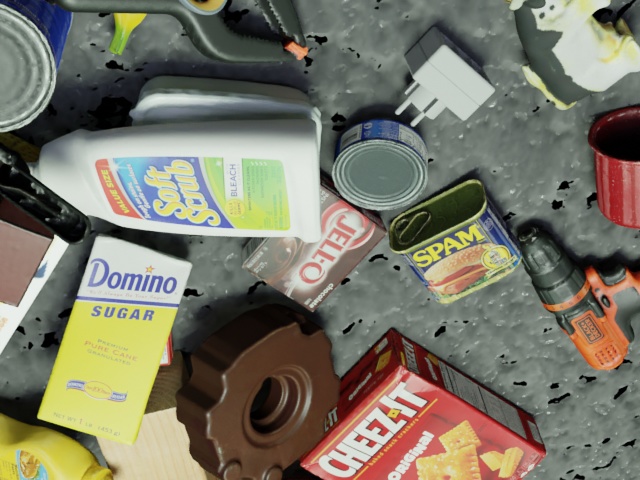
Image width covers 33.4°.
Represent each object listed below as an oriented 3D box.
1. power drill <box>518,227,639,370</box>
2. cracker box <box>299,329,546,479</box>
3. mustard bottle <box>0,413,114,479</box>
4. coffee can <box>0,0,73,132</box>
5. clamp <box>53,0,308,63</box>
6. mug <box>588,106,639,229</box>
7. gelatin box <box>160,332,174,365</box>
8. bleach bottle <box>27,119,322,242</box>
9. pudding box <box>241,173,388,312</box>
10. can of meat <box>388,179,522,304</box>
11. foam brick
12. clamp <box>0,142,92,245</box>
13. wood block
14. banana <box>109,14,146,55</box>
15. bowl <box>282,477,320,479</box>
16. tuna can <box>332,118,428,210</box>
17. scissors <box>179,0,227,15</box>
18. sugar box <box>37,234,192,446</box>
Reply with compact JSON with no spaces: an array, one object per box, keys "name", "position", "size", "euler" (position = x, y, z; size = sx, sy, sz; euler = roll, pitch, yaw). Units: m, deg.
[{"name":"power drill","position":[0.306,0.023,1.050],"size":[0.188,0.057,0.184],"euler":[-31,118,14]},{"name":"cracker box","position":[0.107,0.216,1.132],"size":[0.213,0.072,0.164],"euler":[33,112,-23]},{"name":"mustard bottle","position":[-0.275,0.223,1.045],"size":[0.192,0.058,0.096],"euler":[12,124,25]},{"name":"coffee can","position":[-0.247,-0.158,0.819],"size":[0.102,0.140,0.103],"euler":[-3,121,-5]},{"name":"clamp","position":[-0.089,-0.215,0.851],"size":[0.209,0.036,0.164],"euler":[25,90,-32]},{"name":"mug","position":[0.303,-0.071,0.981],"size":[0.117,0.093,0.081],"euler":[-36,132,-27]},{"name":"gelatin box","position":[-0.190,0.087,1.042],"size":[0.089,0.030,0.073],"euler":[-3,120,-5]},{"name":"bleach bottle","position":[-0.126,-0.045,0.876],"size":[0.251,0.068,0.102],"euler":[-2,120,2]},{"name":"pudding box","position":[-0.007,0.001,1.006],"size":[0.090,0.039,0.114],"euler":[34,112,-25]},{"name":"can of meat","position":[0.130,0.004,1.011],"size":[0.102,0.057,0.084],"euler":[-27,124,20]},{"name":"foam brick","position":[-0.259,0.007,0.891],"size":[0.051,0.053,0.078],"euler":[23,116,-22]},{"name":"clamp","position":[-0.251,-0.057,0.793],"size":[0.039,0.172,0.120],"euler":[-54,138,-4]},{"name":"wood block","position":[-0.159,0.228,1.096],"size":[0.090,0.091,0.206],"euler":[-12,122,0]},{"name":"banana","position":[-0.188,-0.240,0.828],"size":[0.069,0.037,0.197],"euler":[-44,120,-15]},{"name":"bowl","position":[-0.044,0.308,1.152],"size":[0.162,0.055,0.162],"euler":[-39,157,-21]},{"name":"tuna can","position":[0.055,-0.068,0.960],"size":[0.086,0.033,0.086],"euler":[4,137,4]},{"name":"scissors","position":[-0.121,-0.247,0.795],"size":[0.201,0.016,0.096],"euler":[31,86,-29]},{"name":"sugar box","position":[-0.187,0.090,0.981],"size":[0.093,0.048,0.176],"euler":[17,89,-6]}]
